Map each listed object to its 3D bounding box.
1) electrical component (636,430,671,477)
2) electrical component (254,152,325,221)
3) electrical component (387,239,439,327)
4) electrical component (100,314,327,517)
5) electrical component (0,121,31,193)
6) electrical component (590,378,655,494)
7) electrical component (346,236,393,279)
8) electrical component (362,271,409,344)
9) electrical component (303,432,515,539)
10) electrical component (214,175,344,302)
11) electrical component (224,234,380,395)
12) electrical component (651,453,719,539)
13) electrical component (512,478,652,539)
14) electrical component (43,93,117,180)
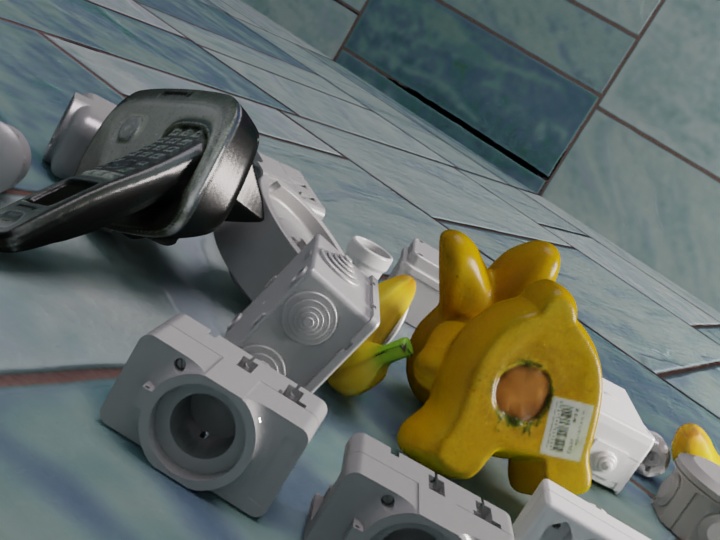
[{"bbox_3d":[0.247,0.154,0.925,0.035,0.035,0.061,32,10,3],"label":"electrical component"},{"bbox_3d":[-0.078,-0.061,0.955,0.056,0.050,0.089,23,19,-31],"label":"electrical component"},{"bbox_3d":[0.079,0.027,0.973,0.113,0.057,0.078,30,13,-3],"label":"electrical component"},{"bbox_3d":[-0.068,0.068,0.505,0.089,0.050,0.055,32,13,3],"label":"electrical component"},{"bbox_3d":[-0.230,-0.072,0.682,0.048,0.048,0.062,30,6,-3],"label":"electrical component"},{"bbox_3d":[0.183,0.123,0.838,0.062,0.061,0.096,27,14,-16],"label":"electrical component"},{"bbox_3d":[0.000,0.000,0.919,0.040,0.046,0.040,29,13,-7],"label":"electrical component"},{"bbox_3d":[0.004,0.027,0.831,0.055,0.045,0.045,28,13,-12],"label":"electrical component"},{"bbox_3d":[0.023,0.125,0.497,0.089,0.050,0.055,30,13,-4],"label":"electrical component"},{"bbox_3d":[-0.058,-0.007,0.761,0.108,0.060,0.108,49,14,-17],"label":"electrical component"},{"bbox_3d":[-0.036,0.032,0.607,0.048,0.099,0.099,42,11,-10],"label":"electrical component"},{"bbox_3d":[0.271,0.183,0.834,0.080,0.051,0.080,29,13,-7],"label":"electrical component"},{"bbox_3d":[0.130,0.158,0.620,0.083,0.047,0.075,30,12,0],"label":"electrical component"},{"bbox_3d":[-0.199,-0.095,0.809,0.059,0.053,0.095,26,14,-20],"label":"electrical component"}]
